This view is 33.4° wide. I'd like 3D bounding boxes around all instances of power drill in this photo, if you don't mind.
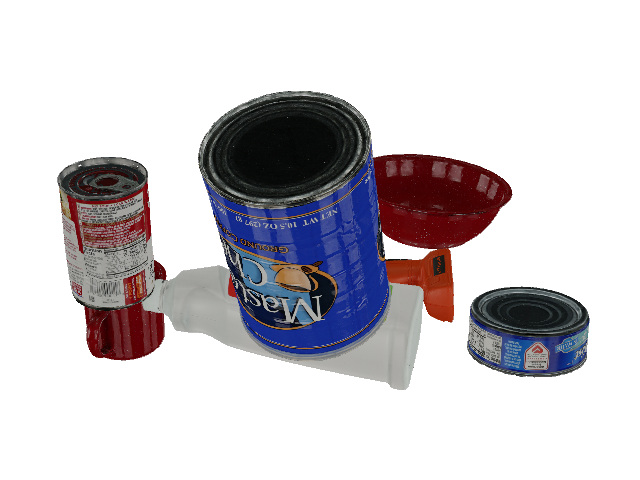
[{"bbox_3d":[0.059,0.058,1.233,0.187,0.057,0.184,1,28,6],"label":"power drill"}]

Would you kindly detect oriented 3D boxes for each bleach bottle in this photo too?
[{"bbox_3d":[-0.039,0.068,0.952,0.251,0.068,0.102,7,29,10],"label":"bleach bottle"}]

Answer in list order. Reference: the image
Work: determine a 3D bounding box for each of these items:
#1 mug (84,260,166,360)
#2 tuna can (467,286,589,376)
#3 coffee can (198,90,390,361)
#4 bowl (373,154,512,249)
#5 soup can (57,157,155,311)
[{"bbox_3d":[-0.211,0.078,1.120,0.093,0.081,0.117,9,32,13],"label":"mug"},{"bbox_3d":[0.150,0.064,0.769,0.086,0.034,0.086,0,21,0],"label":"tuna can"},{"bbox_3d":[-0.012,-0.007,0.669,0.103,0.102,0.140,0,-44,10],"label":"coffee can"},{"bbox_3d":[0.108,-0.034,1.069,0.162,0.055,0.162,4,24,-2],"label":"bowl"},{"bbox_3d":[-0.165,-0.005,0.830,0.068,0.102,0.068,0,30,0],"label":"soup can"}]
